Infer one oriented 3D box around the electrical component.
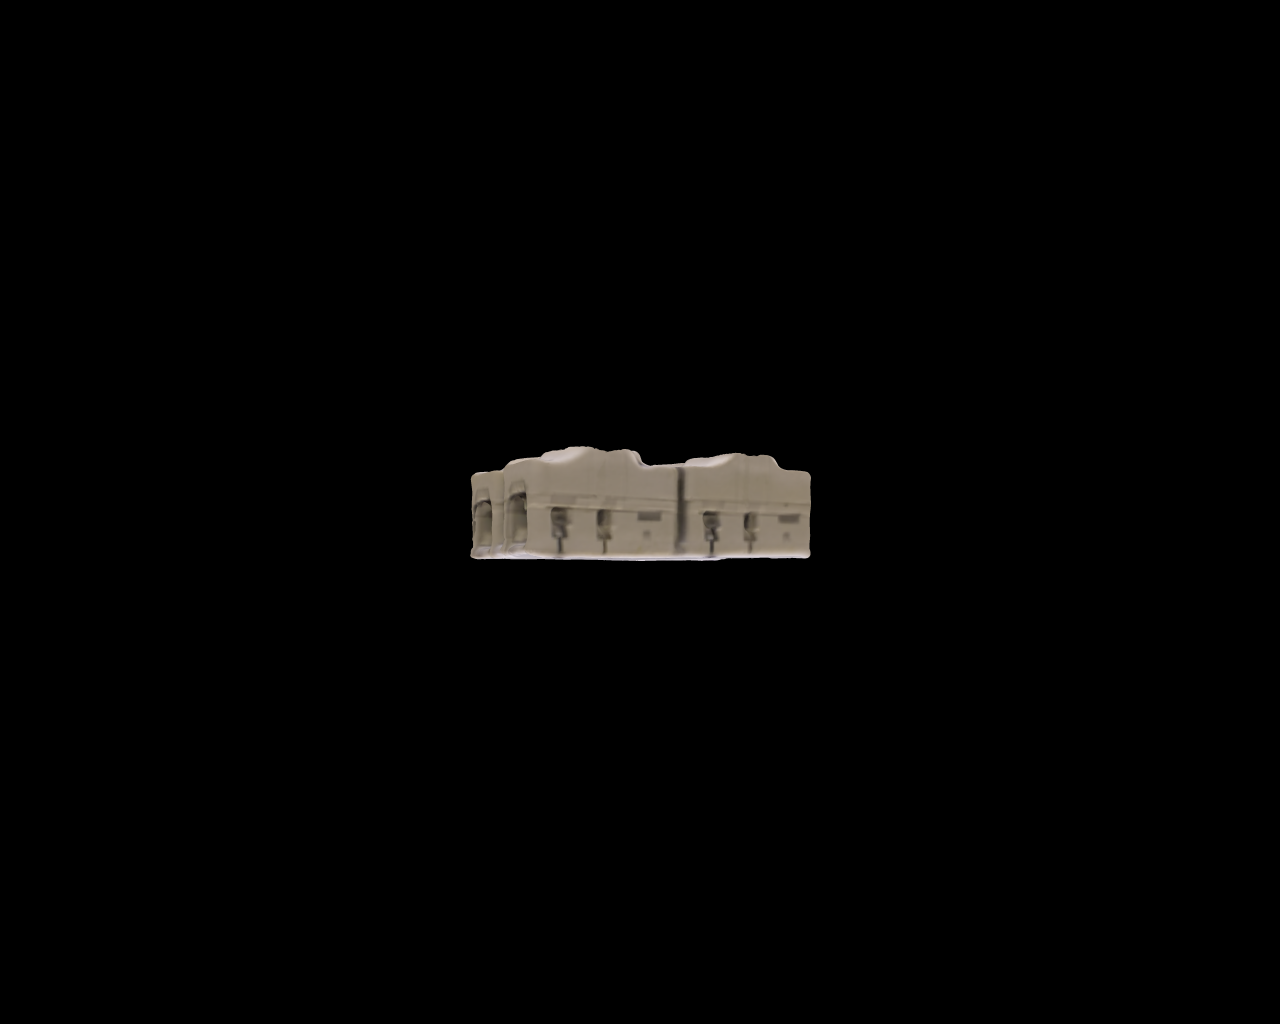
[{"bbox_3d":[0.001,-0.003,0.650,0.186,0.060,0.105,2,-3,-27],"label":"electrical component"}]
